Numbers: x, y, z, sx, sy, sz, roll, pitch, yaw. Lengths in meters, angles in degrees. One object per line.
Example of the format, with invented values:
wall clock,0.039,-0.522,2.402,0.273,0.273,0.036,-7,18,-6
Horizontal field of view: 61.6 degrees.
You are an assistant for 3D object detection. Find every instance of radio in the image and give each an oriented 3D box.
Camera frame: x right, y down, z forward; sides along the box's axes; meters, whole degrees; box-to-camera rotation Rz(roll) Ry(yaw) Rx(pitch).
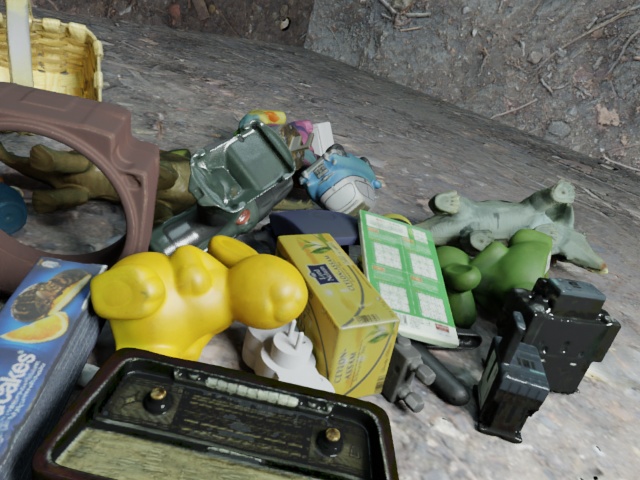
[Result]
radio,-0.061,0.159,0.379,0.230,0.073,0.131,15,25,-2

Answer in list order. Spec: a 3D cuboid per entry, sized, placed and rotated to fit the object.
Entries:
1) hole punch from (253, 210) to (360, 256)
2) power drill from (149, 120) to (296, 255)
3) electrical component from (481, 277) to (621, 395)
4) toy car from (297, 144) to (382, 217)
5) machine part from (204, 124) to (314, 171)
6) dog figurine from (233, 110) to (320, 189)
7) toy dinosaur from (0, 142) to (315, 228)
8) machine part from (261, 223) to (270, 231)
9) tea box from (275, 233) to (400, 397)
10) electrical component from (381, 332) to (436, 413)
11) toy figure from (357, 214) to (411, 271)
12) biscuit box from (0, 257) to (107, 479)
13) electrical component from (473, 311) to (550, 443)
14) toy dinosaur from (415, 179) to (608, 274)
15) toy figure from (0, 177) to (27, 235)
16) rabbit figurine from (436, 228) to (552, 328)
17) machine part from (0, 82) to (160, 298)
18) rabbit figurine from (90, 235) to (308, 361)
hole punch,-0.001,-0.002,0.700,0.142,0.092,0.116,-6,49,-32
power drill,-0.099,-0.056,0.633,0.232,0.207,0.086,-36,92,-26
electrical component,0.261,0.106,0.607,0.115,0.134,0.058,6,25,-14
toy car,0.042,-0.080,0.871,0.103,0.109,0.161,58,15,23
machine part,-0.113,-0.136,0.882,0.243,0.079,0.079,-5,12,33
dog figurine,-0.079,-0.161,1.011,0.192,0.108,0.219,14,27,-5
toy dinosaur,-0.227,-0.082,0.762,0.471,0.105,0.199,15,21,-13
machine part,-0.015,-0.009,0.806,0.139,0.039,0.084,-6,29,-37
tea box,0.007,0.074,0.565,0.068,0.098,0.170,-4,29,-25
electrical component,0.076,0.125,0.541,0.021,0.063,0.094,-3,29,-33
toy figure,0.101,0.028,0.731,0.082,0.089,0.180,23,22,-3
biscuit box,-0.219,0.097,0.400,0.059,0.062,0.203,9,33,-6
electrical component,0.194,0.131,0.535,0.048,0.119,0.075,16,22,3
toy dinosaur,0.281,-0.020,0.906,0.405,0.131,0.192,3,-13,0
toy figure,-0.407,-0.052,0.646,0.155,0.057,0.064,28,21,35
rabbit figurine,0.222,0.060,0.748,0.170,0.121,0.159,8,26,29
machine part,-0.267,-0.037,0.521,0.201,0.201,0.087,10,29,-13
rabbit figurine,-0.094,0.058,0.495,0.173,0.121,0.162,-11,9,6
